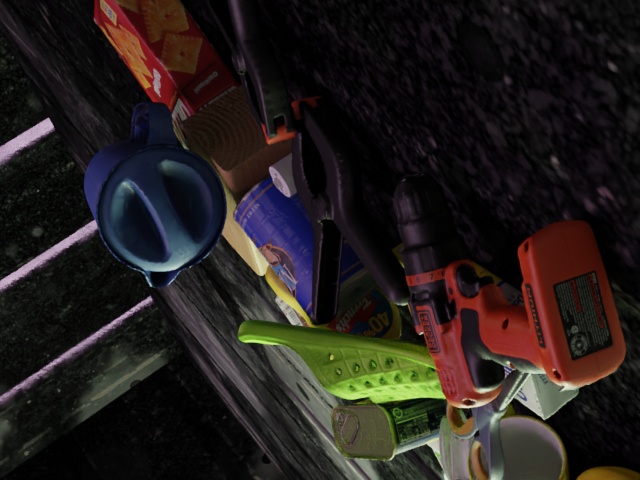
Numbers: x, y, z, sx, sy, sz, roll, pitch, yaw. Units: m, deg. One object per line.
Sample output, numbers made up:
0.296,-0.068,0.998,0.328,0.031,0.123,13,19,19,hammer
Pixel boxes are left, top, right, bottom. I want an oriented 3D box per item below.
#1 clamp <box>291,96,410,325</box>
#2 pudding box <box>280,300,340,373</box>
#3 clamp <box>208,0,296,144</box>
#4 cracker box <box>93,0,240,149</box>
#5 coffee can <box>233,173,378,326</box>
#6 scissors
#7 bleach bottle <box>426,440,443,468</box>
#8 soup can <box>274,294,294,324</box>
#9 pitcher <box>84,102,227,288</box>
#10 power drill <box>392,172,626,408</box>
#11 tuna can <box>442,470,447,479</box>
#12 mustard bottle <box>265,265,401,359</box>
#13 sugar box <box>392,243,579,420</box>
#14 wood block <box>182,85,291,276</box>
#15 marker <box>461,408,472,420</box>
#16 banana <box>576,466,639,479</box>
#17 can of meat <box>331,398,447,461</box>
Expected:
0.019,-0.027,0.948,0.165,0.036,0.210,-7,94,61,clamp
0.024,0.089,1.210,0.113,0.090,0.039,56,165,1,pudding box
-0.061,-0.173,0.952,0.120,0.039,0.171,99,148,-75,clamp
-0.176,-0.208,1.233,0.213,0.072,0.164,55,167,-2,cracker box
-0.007,0.001,1.086,0.140,0.102,0.103,52,166,14,coffee can
0.147,0.155,0.876,0.202,0.016,0.096,135,119,-73,scissors
0.177,0.260,1.153,0.251,0.068,0.103,59,161,-3,bleach bottle
-0.003,0.096,1.360,0.102,0.068,0.068,54,166,8,soup can
-0.193,-0.059,1.177,0.145,0.149,0.243,45,174,-21,pitcher
0.123,0.032,0.752,0.188,0.057,0.184,-11,97,67,power drill
0.184,0.299,1.273,0.086,0.033,0.086,51,165,18,tuna can
0.031,0.082,1.155,0.192,0.096,0.058,53,163,10,mustard bottle
0.133,0.067,0.889,0.176,0.048,0.093,39,158,52,sugar box
-0.073,-0.063,1.182,0.090,0.090,0.206,47,164,30,wood block
0.136,0.146,1.049,0.020,0.020,0.121,61,-179,-21,marker
0.243,0.223,0.896,0.069,0.037,0.198,55,166,9,banana
0.075,0.191,1.114,0.102,0.083,0.057,-14,88,55,can of meat
